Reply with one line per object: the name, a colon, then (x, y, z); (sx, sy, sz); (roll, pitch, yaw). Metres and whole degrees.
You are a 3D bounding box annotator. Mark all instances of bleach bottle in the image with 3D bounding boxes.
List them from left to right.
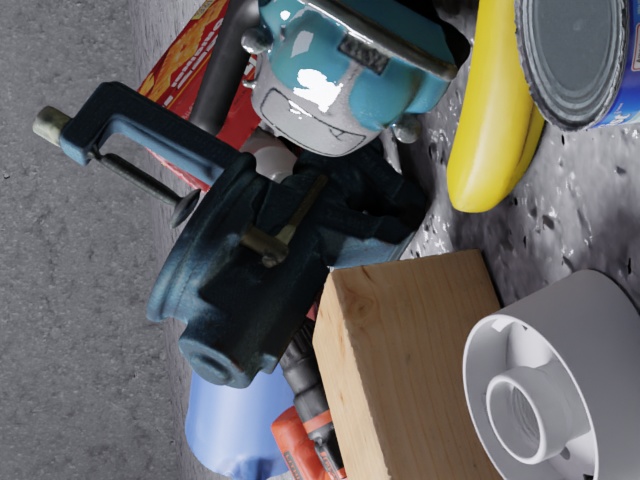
bleach bottle: (-0.053, -0.054, 0.914); (0.251, 0.068, 0.102); (-161, 59, -77)

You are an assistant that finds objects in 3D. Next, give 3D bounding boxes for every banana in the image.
banana: (0.082, -0.075, 0.497); (0.198, 0.037, 0.070); (97, 160, -48)

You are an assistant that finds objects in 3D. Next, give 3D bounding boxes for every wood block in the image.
wood block: (0.066, 0.119, 0.567); (0.090, 0.090, 0.206); (103, 155, -57)

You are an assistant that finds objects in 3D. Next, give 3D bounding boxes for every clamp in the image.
clamp: (-0.048, -0.180, 0.760); (0.210, 0.036, 0.164); (-33, 59, 39)

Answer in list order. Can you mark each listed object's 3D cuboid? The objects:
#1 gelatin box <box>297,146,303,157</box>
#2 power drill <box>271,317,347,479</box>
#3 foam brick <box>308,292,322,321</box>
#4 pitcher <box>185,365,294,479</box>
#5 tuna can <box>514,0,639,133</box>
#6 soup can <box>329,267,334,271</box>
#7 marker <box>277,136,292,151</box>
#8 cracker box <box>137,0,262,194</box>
gelatin box: (0.002, -0.077, 0.849); (0.073, 0.030, 0.089); (-115, 22, -52)
power drill: (0.007, 0.154, 0.832); (0.184, 0.057, 0.188); (63, 166, 9)
foam brick: (0.012, 0.028, 0.824); (0.051, 0.053, 0.078); (119, 140, -70)
pitcher: (-0.062, 0.105, 1.041); (0.149, 0.144, 0.243); (36, 138, 27)
tuna can: (0.105, -0.085, 0.399); (0.086, 0.033, 0.086); (172, 90, -77)
soup can: (-0.005, 0.001, 0.762); (0.068, 0.102, 0.068); (170, 90, -80)
marker: (-0.024, -0.052, 1.001); (0.020, 0.020, 0.121); (98, 159, -50)
cracker box: (-0.091, -0.142, 0.926); (0.164, 0.072, 0.214); (-52, 19, 2)
